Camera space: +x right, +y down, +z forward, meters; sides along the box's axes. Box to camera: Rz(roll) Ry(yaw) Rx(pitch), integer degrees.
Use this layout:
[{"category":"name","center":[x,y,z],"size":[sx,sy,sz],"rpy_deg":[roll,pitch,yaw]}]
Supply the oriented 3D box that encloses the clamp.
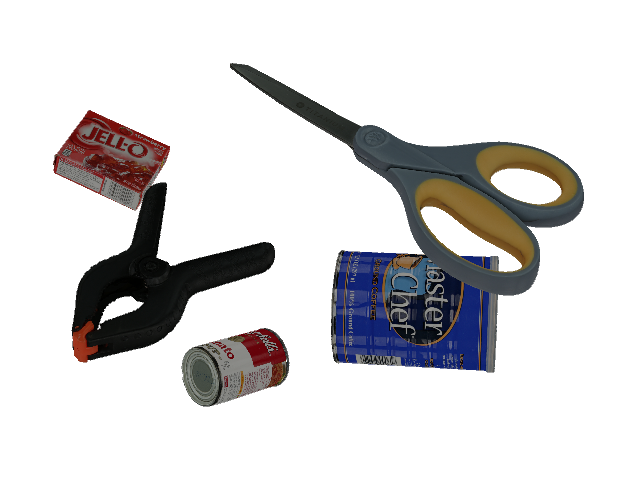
[{"category":"clamp","center":[-0.131,0.021,0.803],"size":[0.120,0.039,0.171],"rpy_deg":[33,49,28]}]

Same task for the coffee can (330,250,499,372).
[{"category":"coffee can","center":[0.086,0.062,0.948],"size":[0.140,0.103,0.102],"rpy_deg":[2,0,9]}]

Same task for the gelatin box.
[{"category":"gelatin box","center":[-0.199,-0.078,1.019],"size":[0.089,0.073,0.030],"rpy_deg":[25,-44,-2]}]

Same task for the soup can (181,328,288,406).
[{"category":"soup can","center":[-0.095,0.140,1.181],"size":[0.102,0.068,0.069],"rpy_deg":[-11,8,-44]}]

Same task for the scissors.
[{"category":"scissors","center":[0.047,-0.050,0.529],"size":[0.096,0.016,0.202],"rpy_deg":[-26,54,-22]}]
